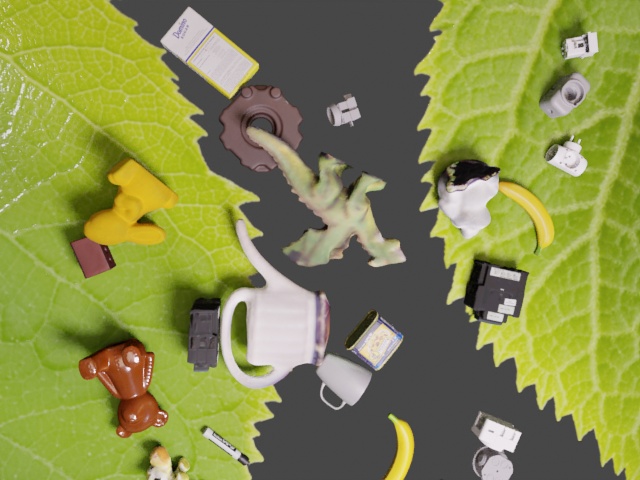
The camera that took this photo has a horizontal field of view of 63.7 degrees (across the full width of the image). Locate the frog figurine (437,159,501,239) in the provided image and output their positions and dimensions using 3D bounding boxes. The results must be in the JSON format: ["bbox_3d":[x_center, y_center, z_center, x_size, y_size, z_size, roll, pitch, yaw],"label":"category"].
[{"bbox_3d":[0.324,-0.090,1.117,0.138,0.125,0.156,-33,134,-13],"label":"frog figurine"}]

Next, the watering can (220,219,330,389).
[{"bbox_3d":[-0.088,0.134,1.054,0.224,0.104,0.347,3,93,-9],"label":"watering can"}]

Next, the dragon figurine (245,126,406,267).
[{"bbox_3d":[0.003,-0.053,1.056,0.409,0.123,0.241,20,100,-14],"label":"dragon figurine"}]
